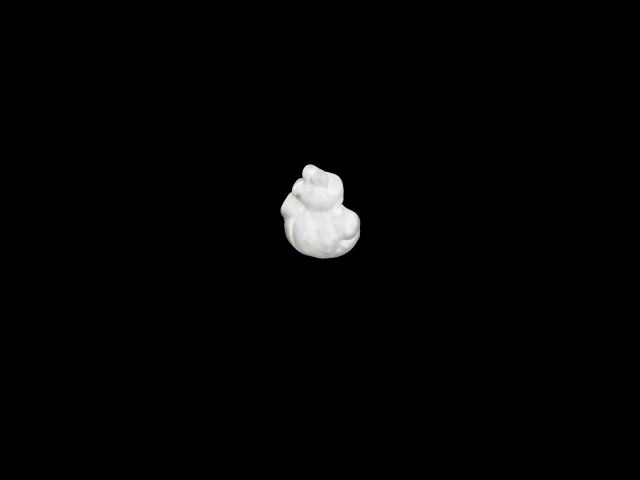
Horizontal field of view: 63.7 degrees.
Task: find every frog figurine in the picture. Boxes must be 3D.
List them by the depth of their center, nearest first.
[{"bbox_3d":[0.003,-0.043,0.850,0.138,0.124,0.156,29,-22,13],"label":"frog figurine"}]
